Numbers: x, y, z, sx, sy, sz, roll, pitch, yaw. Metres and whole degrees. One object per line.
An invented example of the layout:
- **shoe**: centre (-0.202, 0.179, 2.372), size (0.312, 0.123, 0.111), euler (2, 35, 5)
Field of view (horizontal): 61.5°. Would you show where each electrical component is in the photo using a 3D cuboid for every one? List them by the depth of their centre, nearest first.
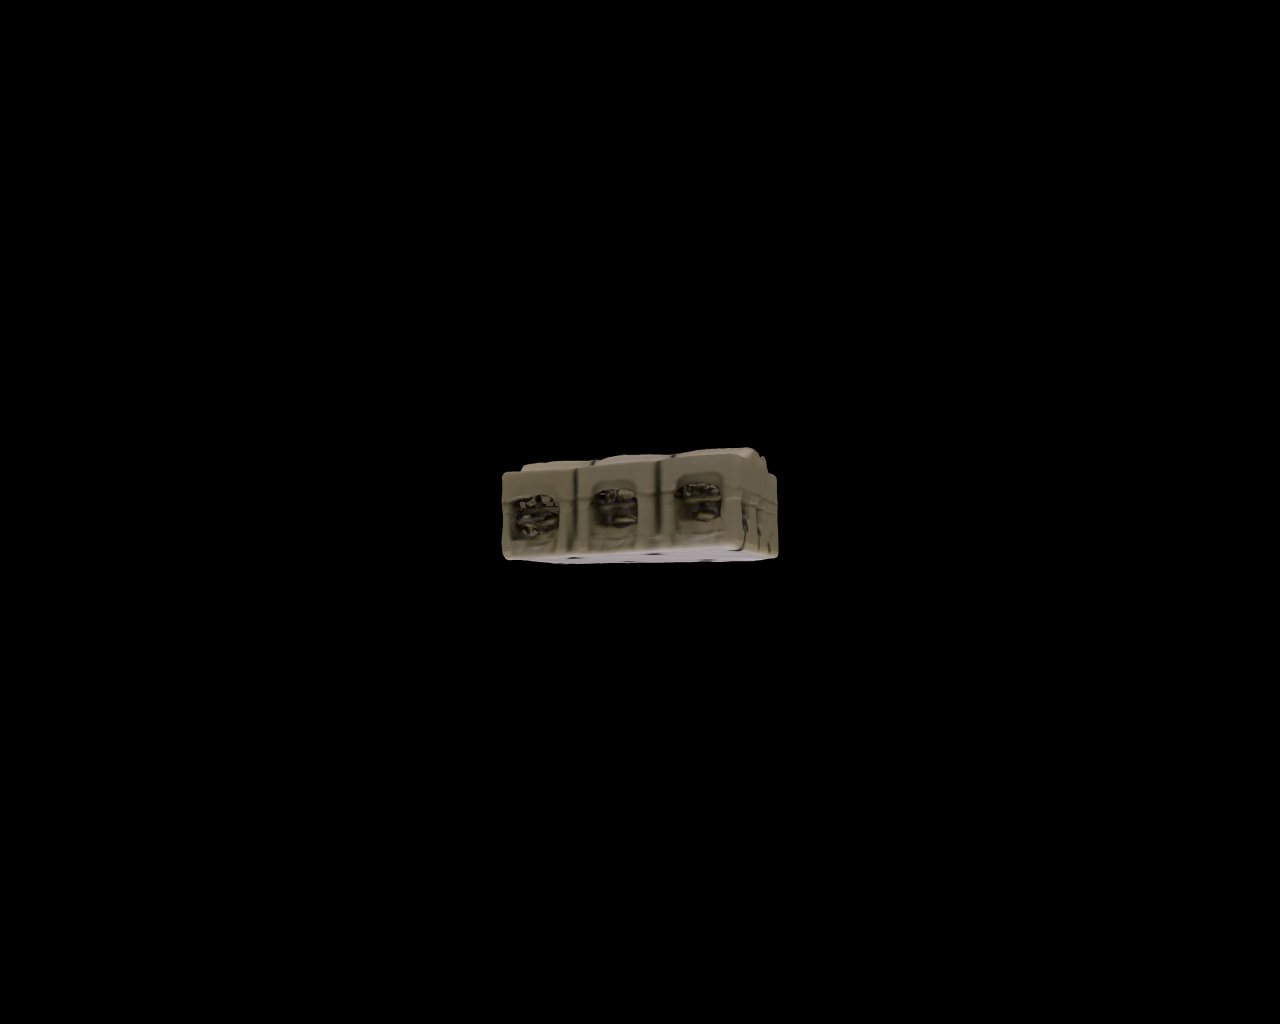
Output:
- **electrical component**: centre (0.001, -0.003, 0.650), size (0.150, 0.061, 0.089), euler (-3, -7, 22)
